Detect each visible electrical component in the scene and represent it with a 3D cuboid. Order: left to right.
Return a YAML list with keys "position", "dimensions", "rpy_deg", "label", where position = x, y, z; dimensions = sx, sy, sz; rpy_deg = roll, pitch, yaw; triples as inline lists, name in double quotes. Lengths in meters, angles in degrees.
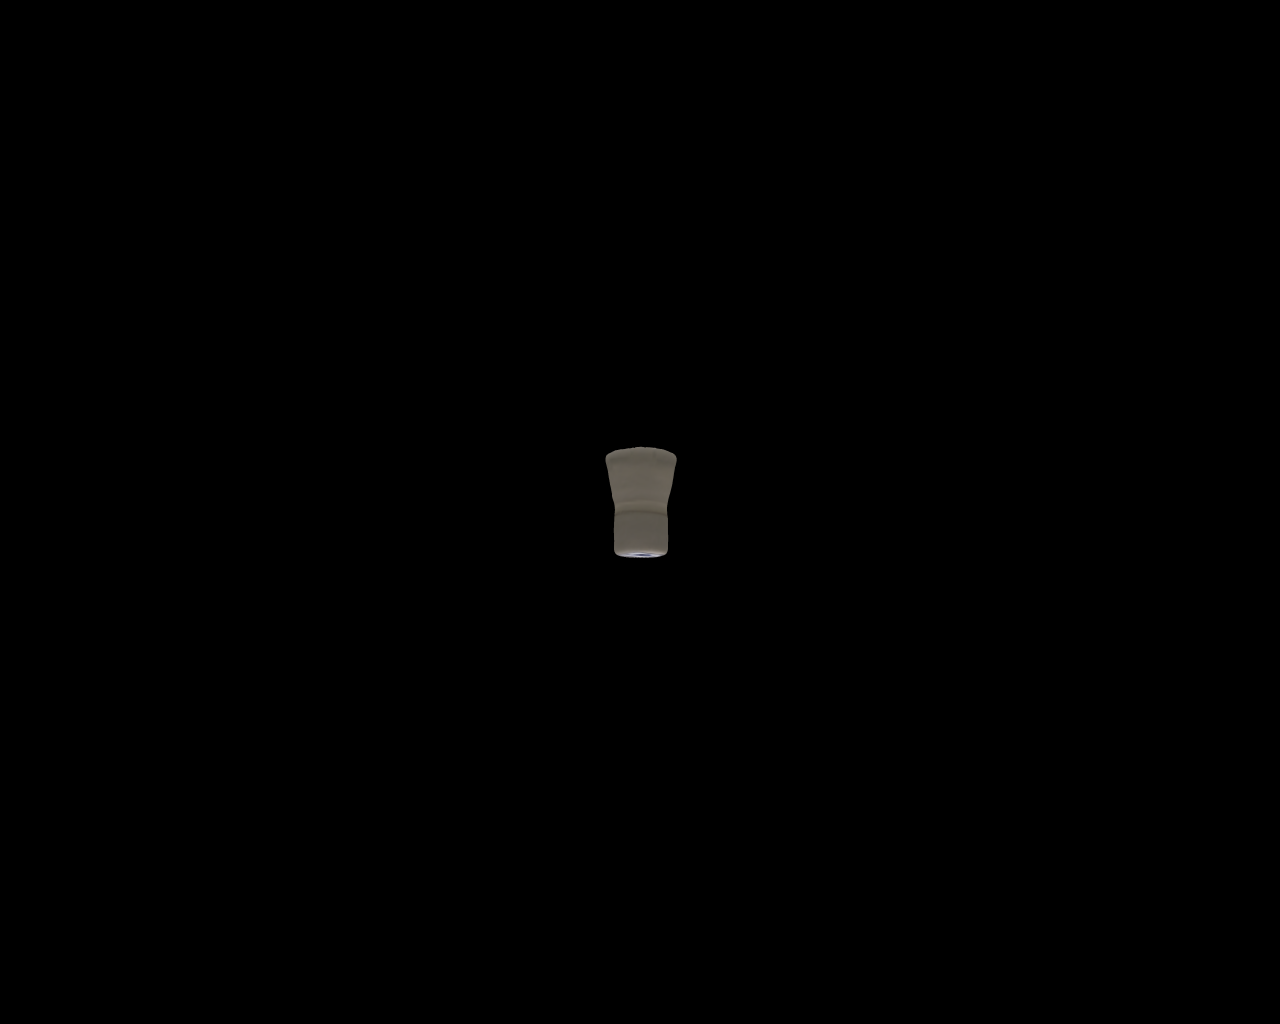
- position: [0.001, -0.003, 0.650]
  dimensions: [0.044, 0.065, 0.044]
  rpy_deg: [0, -10, 0]
  label: "electrical component"
